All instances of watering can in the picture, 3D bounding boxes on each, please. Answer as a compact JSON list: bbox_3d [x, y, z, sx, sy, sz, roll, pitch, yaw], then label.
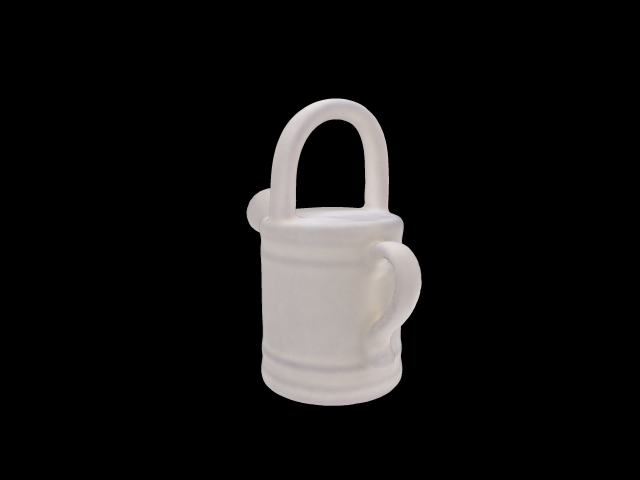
[{"bbox_3d":[0.002,0.002,0.399,0.172,0.194,0.101,6,12,33],"label":"watering can"}]
